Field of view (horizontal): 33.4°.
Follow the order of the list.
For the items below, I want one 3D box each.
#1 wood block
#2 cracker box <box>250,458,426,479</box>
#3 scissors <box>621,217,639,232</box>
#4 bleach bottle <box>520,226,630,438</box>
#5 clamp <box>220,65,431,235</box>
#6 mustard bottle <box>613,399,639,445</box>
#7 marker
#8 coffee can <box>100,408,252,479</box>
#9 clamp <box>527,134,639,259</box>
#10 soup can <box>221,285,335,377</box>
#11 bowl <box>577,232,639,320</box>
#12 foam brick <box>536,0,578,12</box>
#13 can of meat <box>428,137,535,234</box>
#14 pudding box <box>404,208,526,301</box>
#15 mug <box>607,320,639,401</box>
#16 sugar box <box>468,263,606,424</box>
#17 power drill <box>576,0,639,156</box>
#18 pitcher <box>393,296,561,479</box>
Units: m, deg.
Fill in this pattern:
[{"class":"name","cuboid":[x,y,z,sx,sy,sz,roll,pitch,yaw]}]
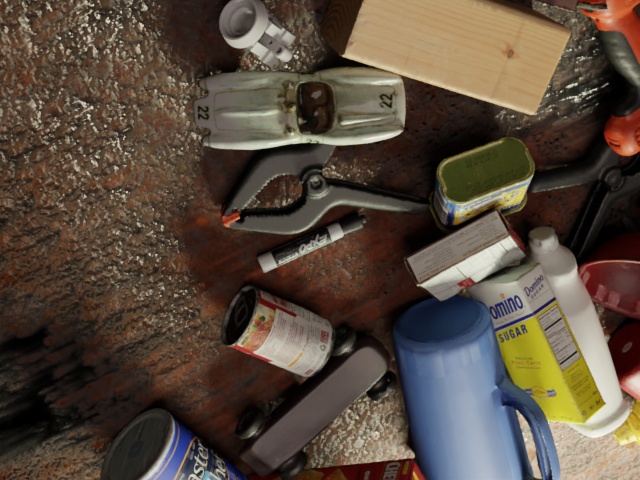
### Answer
[{"class":"wood block","cuboid":[0.117,-0.197,1.010,0.205,0.090,0.091,14,110,-21]},{"class":"cracker box","cuboid":[0.035,0.333,1.207,0.214,0.072,0.164,-12,124,30]},{"class":"scissors","cuboid":[0.425,0.039,1.242,0.096,0.016,0.201,-19,121,17]},{"class":"bleach bottle","cuboid":[0.277,0.097,1.192,0.068,0.103,0.251,-30,122,-18]},{"class":"clamp","cuboid":[0.002,-0.057,1.075,0.210,0.036,0.164,-31,110,2]},{"class":"mustard bottle","cuboid":[0.450,0.199,1.316,0.191,0.058,0.096,-29,121,1]},{"class":"marker","cuboid":[-0.007,0.001,1.116,0.121,0.020,0.020,-24,119,-3]},{"class":"coffee can","cuboid":[-0.152,0.263,1.159,0.103,0.103,0.140,-41,119,7]},{"class":"clamp","cuboid":[0.300,-0.072,1.152,0.120,0.039,0.171,39,95,-31]},{"class":"soup can","cuboid":[-0.044,0.097,1.126,0.102,0.068,0.068,26,107,-26]},{"class":"bowl","cuboid":[0.364,0.036,1.182,0.162,0.162,0.055,29,67,-26]},{"class":"foam brick","cuboid":[0.210,-0.260,1.026,0.078,0.051,0.053,11,112,-20]},{"class":"can of meat","cuboid":[0.165,-0.056,1.089,0.102,0.057,0.084,-21,162,-4]},{"class":"pudding box","cuboid":[0.154,0.017,1.122,0.113,0.039,0.090,-31,156,11]},{"class":"mug","cuboid":[0.393,0.148,1.246,0.081,0.117,0.093,34,78,-22]},{"class":"sugar box","cuboid":[0.234,0.113,1.160,0.048,0.093,0.176,-34,100,-26]},{"class":"power drill","cuboid":[0.347,-0.203,1.081,0.184,0.057,0.187,-35,117,-12]},{"class":"pitcher","cuboid":[0.166,0.189,1.189,0.149,0.145,0.243,-17,116,-4]}]
